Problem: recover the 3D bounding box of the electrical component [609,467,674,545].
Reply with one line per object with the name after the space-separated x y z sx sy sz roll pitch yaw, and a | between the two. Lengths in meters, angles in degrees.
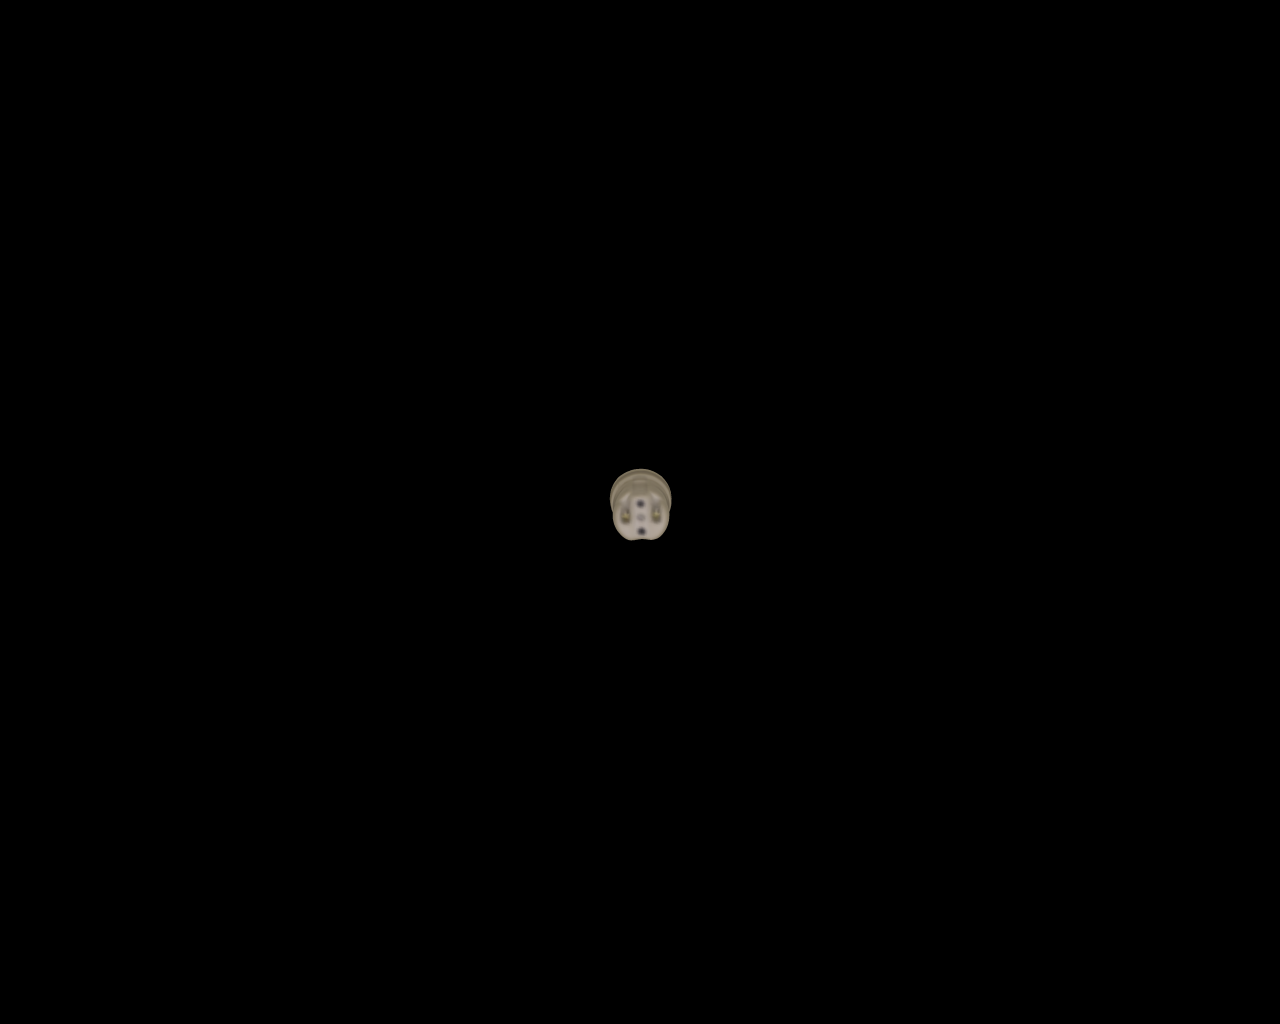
0.001 -0.003 0.650 0.040 0.040 0.046 0 17 0 | electrical component
